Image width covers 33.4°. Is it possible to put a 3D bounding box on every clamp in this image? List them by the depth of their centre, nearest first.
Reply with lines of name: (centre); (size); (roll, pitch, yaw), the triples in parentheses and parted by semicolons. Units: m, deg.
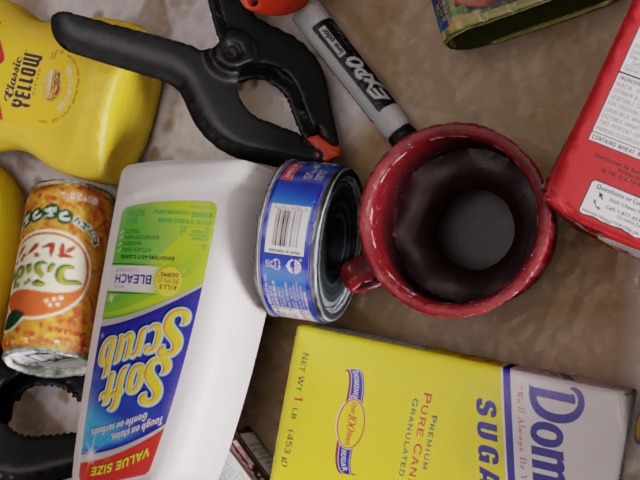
clamp: (-0.063, -0.097, 0.597); (0.120, 0.039, 0.171); (-36, 84, -11)
clamp: (-0.207, 0.100, 0.636); (0.210, 0.036, 0.164); (21, 64, 13)

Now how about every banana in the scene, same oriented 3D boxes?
banana: (-0.210, 0.021, 0.642); (0.069, 0.037, 0.198); (-9, 58, 6)

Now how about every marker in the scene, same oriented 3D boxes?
marker: (0.025, -0.085, 0.598); (0.020, 0.020, 0.121); (-39, 75, 14)

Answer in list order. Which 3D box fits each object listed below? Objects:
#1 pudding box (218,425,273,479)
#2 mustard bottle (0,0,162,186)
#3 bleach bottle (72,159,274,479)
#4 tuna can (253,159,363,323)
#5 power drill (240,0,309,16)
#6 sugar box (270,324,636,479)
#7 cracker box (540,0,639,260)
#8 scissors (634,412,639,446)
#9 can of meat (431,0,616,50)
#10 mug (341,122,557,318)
pudding box: (-0.060, 0.175, 0.603); (0.114, 0.039, 0.090); (-43, 73, 14)
mustard bottle: (-0.195, -0.099, 0.659); (0.192, 0.058, 0.096); (14, 91, 21)
bleach bottle: (-0.080, 0.085, 0.574); (0.103, 0.068, 0.251); (0, 75, 30)
tuna can: (-0.004, 0.001, 0.568); (0.034, 0.086, 0.086); (7, 89, 19)
power drill: (0.017, -0.197, 0.533); (0.188, 0.057, 0.184); (-38, 76, 38)
sugar box: (0.067, 0.105, 0.557); (0.176, 0.048, 0.093); (9, 90, 22)
cracker box: (0.175, -0.094, 0.467); (0.072, 0.164, 0.214); (25, 95, 18)
scissors: (0.191, 0.004, 0.480); (0.016, 0.096, 0.202); (24, 107, 2)
can of meat: (0.101, -0.154, 0.556); (0.102, 0.057, 0.084); (-17, 84, 19)
mug: (0.065, -0.002, 0.545); (0.117, 0.081, 0.093); (-29, 77, 16)
